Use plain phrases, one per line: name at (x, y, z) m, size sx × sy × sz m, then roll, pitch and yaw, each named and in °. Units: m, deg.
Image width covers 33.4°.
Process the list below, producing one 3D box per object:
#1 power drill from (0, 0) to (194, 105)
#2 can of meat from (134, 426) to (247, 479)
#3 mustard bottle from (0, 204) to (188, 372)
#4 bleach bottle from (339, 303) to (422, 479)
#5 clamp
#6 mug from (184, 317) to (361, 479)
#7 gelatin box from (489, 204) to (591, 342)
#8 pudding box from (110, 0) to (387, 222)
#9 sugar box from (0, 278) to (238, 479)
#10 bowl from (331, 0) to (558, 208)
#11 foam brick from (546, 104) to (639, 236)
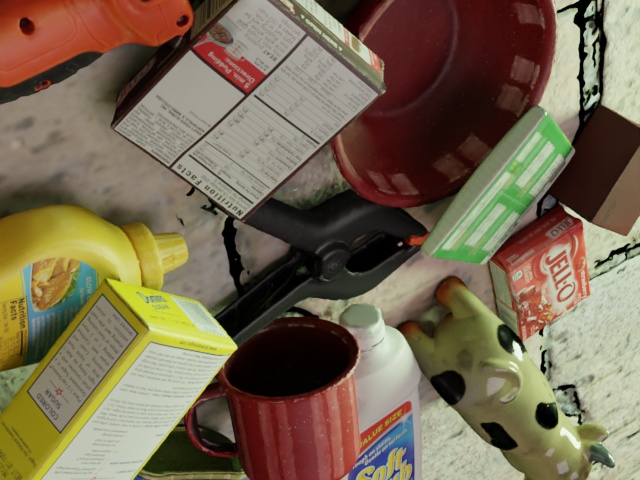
power drill at (-0.159, -0.105, 0.453) m, size 0.187 × 0.057 × 0.184 m, roll -32°, pitch 140°, yaw -10°
can of meat at (-0.105, 0.171, 0.705) m, size 0.101 × 0.057 × 0.084 m, roll 10°, pitch 113°, yaw -41°
mustard bottle at (-0.158, 0.028, 0.551) m, size 0.191 × 0.058 × 0.096 m, roll -16°, pitch 141°, yaw -28°
bleach bottle at (0.026, 0.155, 0.790) m, size 0.102 × 0.068 × 0.251 m, roll -20°, pitch 129°, yaw -21°
clamp at (-0.004, 0.001, 0.665) m, size 0.171 × 0.039 × 0.120 m, roll -22°, pitch 139°, yaw -28°
mug at (-0.029, 0.110, 0.684) m, size 0.117 × 0.093 × 0.081 m, roll -11°, pitch 118°, yaw -8°
gelatin box at (0.171, 0.027, 0.824) m, size 0.073 × 0.030 × 0.089 m, roll -33°, pitch 136°, yaw -13°
pudding box at (-0.037, -0.074, 0.539) m, size 0.090 × 0.039 × 0.114 m, roll 36°, pitch 120°, yaw -26°
sugar box at (-0.128, 0.105, 0.563) m, size 0.176 × 0.048 × 0.093 m, roll -49°, pitch 154°, yaw 9°
bowl at (0.060, -0.101, 0.622) m, size 0.161 × 0.055 × 0.162 m, roll -20°, pitch 132°, yaw -24°
foam brick at (0.214, -0.051, 0.782) m, size 0.052 × 0.051 × 0.078 m, roll 15°, pitch 111°, yaw -42°
